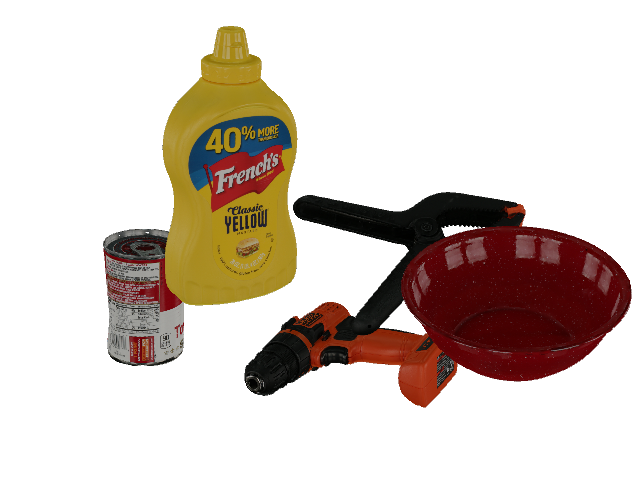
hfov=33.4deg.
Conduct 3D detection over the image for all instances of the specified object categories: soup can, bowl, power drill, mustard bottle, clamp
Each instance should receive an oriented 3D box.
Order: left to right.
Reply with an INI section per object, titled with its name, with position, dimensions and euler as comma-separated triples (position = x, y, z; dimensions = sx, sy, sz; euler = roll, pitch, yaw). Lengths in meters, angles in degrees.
[soup can]
position = -0.151, 0.049, 0.917
dimensions = 0.068, 0.102, 0.068
euler = 2, 20, -1
[mustard bottle]
position = -0.062, -0.053, 0.749
dimensions = 0.096, 0.192, 0.058
euler = -10, 25, -27
[power drill]
position = 0.035, 0.122, 1.107
dimensions = 0.188, 0.057, 0.184
euler = 9, 24, 27
[clamp]
position = 0.093, 0.008, 0.969
dimensions = 0.209, 0.164, 0.036
euler = -8, -42, -11
[bowl]
position = 0.139, 0.052, 0.773
dimensions = 0.162, 0.055, 0.162
euler = -3, 32, 2
